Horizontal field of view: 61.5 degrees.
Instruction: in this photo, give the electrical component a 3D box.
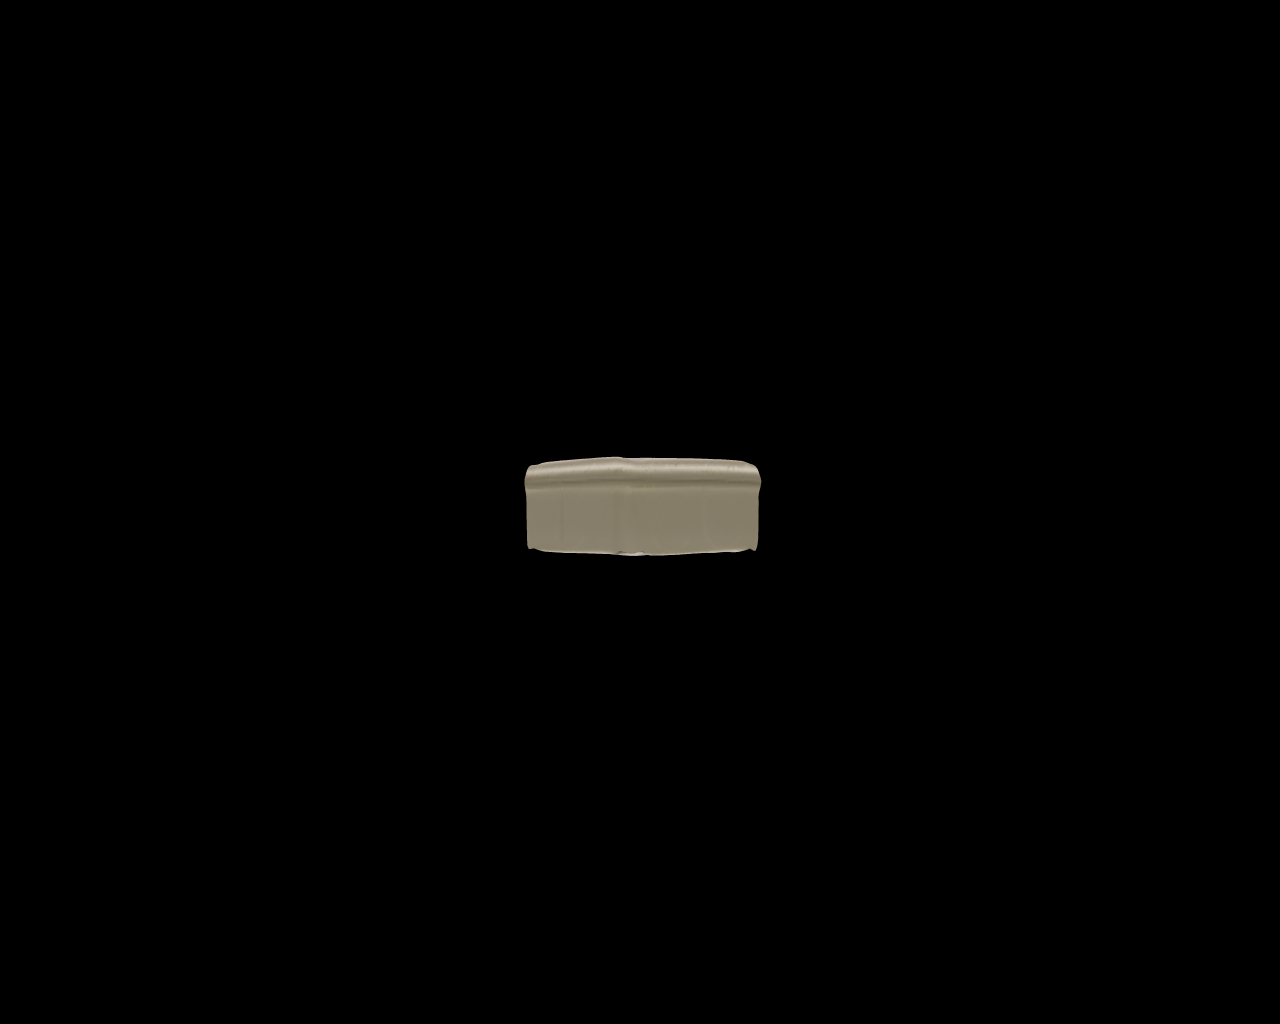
[{"bbox_3d":[0.001,-0.003,0.650,0.109,0.056,0.108,0,0,-39],"label":"electrical component"}]
